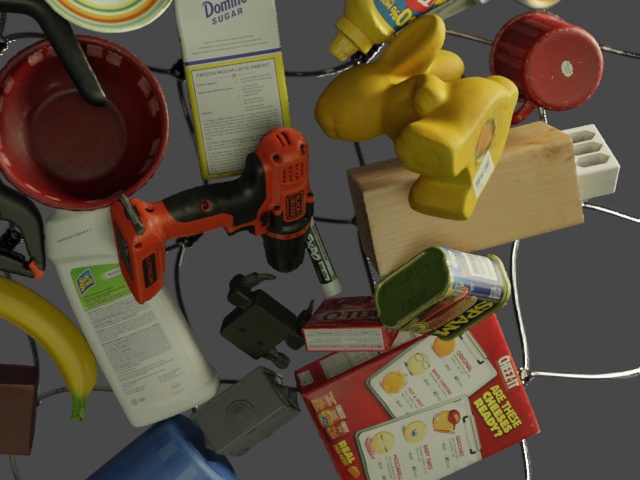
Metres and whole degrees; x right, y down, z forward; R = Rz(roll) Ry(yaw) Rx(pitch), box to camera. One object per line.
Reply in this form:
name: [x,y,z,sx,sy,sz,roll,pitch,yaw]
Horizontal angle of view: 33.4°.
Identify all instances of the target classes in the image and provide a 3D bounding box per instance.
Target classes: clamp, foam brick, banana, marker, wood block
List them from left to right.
clamp: [-0.311,-0.038,0.997,0.120,0.039,0.171,-44,114,11]
foam brick: [-0.308,0.167,1.056,0.053,0.051,0.078,5,106,-11]
banana: [-0.280,0.084,1.030,0.197,0.069,0.037,47,130,-14]
clamp: [-0.243,-0.219,0.932,0.209,0.036,0.164,20,77,-12]
marker: [-0.007,0.001,1.076,0.020,0.020,0.121,-23,110,-3]
wood block: [0.140,-0.043,1.048,0.206,0.090,0.091,-15,109,-4]

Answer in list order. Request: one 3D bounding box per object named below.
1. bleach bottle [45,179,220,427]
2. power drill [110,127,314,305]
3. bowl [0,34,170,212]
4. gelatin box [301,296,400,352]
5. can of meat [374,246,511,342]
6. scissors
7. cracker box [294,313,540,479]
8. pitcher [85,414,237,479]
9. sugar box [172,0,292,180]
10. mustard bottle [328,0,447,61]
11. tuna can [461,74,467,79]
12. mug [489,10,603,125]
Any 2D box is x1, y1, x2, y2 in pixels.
bleach bottle: [-0.190,0.053,1.036,0.102,0.068,0.251,-22,108,-2]
power drill: [-0.094,-0.009,0.988,0.187,0.057,0.184,-23,143,-19]
bowl: [-0.219,-0.101,0.967,0.162,0.055,0.162,2,81,-12]
gelatin box: [0.036,0.083,1.064,0.089,0.073,0.030,-4,110,22]
can of meat: [0.114,0.050,1.012,0.083,0.057,0.102,12,141,-40]
scissors: [0.165,-0.225,1.014,0.202,0.016,0.096,-40,134,-1]
cracker box: [0.101,0.169,1.122,0.213,0.072,0.164,-25,111,-3]
pitcher: [-0.197,0.297,1.083,0.243,0.149,0.145,-42,74,1]
sugar box: [-0.080,-0.150,1.001,0.093,0.048,0.176,-9,105,-8]
mustard bottle: [0.079,-0.242,0.992,0.192,0.058,0.096,-46,130,7]
tuna can: [0.104,-0.136,1.045,0.086,0.034,0.086,-3,108,-9]
mug: [0.213,-0.161,1.031,0.093,0.081,0.117,36,98,-19]
